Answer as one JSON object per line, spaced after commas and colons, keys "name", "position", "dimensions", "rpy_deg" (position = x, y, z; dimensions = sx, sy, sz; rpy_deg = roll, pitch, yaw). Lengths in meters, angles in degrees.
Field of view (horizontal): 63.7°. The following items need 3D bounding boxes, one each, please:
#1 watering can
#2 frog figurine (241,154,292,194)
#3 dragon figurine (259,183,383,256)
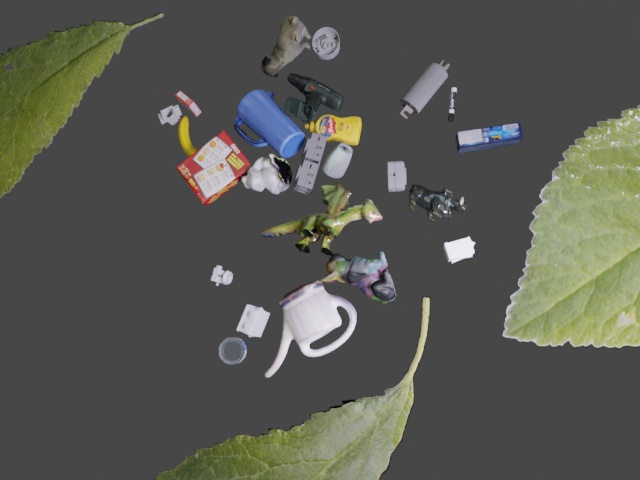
{"name": "watering can", "position": [-0.059, 0.268, 1.613], "dimensions": [0.347, 0.103, 0.227], "rpy_deg": [-29, 73, 4]}
{"name": "frog figurine", "position": [-0.179, -0.213, 1.752], "dimensions": [0.157, 0.125, 0.136], "rpy_deg": [-27, 106, 33]}
{"name": "dragon figurine", "position": [0.005, -0.085, 1.692], "dimensions": [0.411, 0.119, 0.247], "rpy_deg": [9, 56, 30]}
